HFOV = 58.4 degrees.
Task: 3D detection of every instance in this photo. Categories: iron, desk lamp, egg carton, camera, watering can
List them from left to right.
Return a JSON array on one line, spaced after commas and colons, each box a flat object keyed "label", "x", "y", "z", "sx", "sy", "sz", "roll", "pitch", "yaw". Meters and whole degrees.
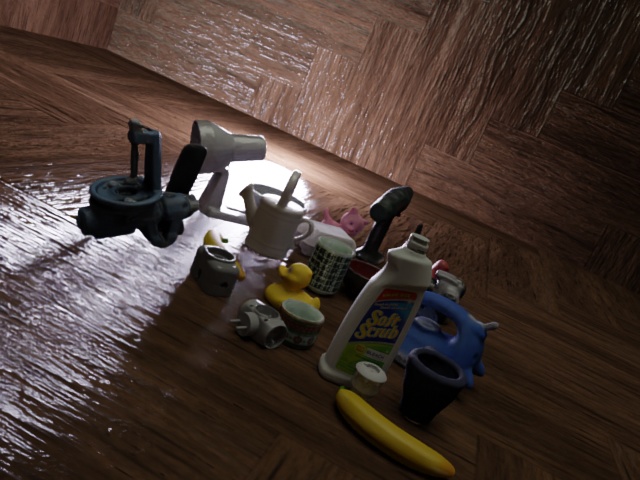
[{"label": "desk lamp", "x": -0.223, "y": -0.160, "z": 1.341, "sx": 0.204, "sy": 0.213, "sz": 0.117, "roll": 14, "pitch": 18, "yaw": -30}, {"label": "watering can", "x": -0.094, "y": -0.066, "z": 1.251, "sx": 0.173, "sy": 0.194, "sz": 0.100, "roll": 17, "pitch": 17, "yaw": -20}, {"label": "egg carton", "x": 0.013, "y": 0.005, "z": 1.399, "sx": 0.151, "sy": 0.069, "sz": 0.107, "roll": 14, "pitch": 18, "yaw": -29}, {"label": "iron", "x": 0.187, "y": 0.152, "z": 1.033, "sx": 0.257, "sy": 0.141, "sz": 0.119, "roll": 30, "pitch": 17, "yaw": 23}, {"label": "camera", "x": 0.267, "y": 0.112, "z": 1.348, "sx": 0.136, "sy": 0.101, "sz": 0.143, "roll": 27, "pitch": 16, "yaw": 13}]

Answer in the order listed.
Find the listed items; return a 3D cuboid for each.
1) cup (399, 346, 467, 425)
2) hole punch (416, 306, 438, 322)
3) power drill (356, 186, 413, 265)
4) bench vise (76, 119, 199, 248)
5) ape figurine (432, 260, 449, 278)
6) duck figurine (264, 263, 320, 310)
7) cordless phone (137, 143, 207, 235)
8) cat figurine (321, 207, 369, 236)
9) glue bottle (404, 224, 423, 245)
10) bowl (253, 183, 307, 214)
[{"label": "cup", "x": 0.157, "y": 0.218, "z": 0.862, "sx": 0.092, "sy": 0.095, "sz": 0.117, "roll": 21, "pitch": 16, "yaw": -6}, {"label": "hole punch", "x": 0.193, "y": 0.143, "z": 1.163, "sx": 0.101, "sy": 0.091, "sz": 0.109, "roll": 27, "pitch": 16, "yaw": 13}, {"label": "power drill", "x": 0.171, "y": -0.045, "z": 1.527, "sx": 0.075, "sy": 0.208, "sz": 0.230, "roll": 28, "pitch": 16, "yaw": 16}, {"label": "bench vise", "x": -0.310, "y": -0.102, "z": 1.021, "sx": 0.121, "sy": 0.220, "sz": 0.208, "roll": 30, "pitch": 17, "yaw": 24}, {"label": "ape figurine", "x": 0.298, "y": 0.095, "z": 1.465, "sx": 0.076, "sy": 0.092, "sz": 0.078, "roll": 34, "pitch": 19, "yaw": 34}, {"label": "duck figurine", "x": -0.041, "y": 0.086, "z": 1.033, "sx": 0.104, "sy": 0.086, "sz": 0.078, "roll": 28, "pitch": 17, "yaw": 17}, {"label": "cordless phone", "x": -0.304, "y": -0.112, "z": 1.125, "sx": 0.093, "sy": 0.185, "sz": 0.148, "roll": 35, "pitch": 19, "yaw": 35}, {"label": "cat figurine", "x": 0.061, "y": -0.042, "z": 1.530, "sx": 0.128, "sy": 0.118, "sz": 0.067, "roll": 24, "pitch": 16, "yaw": 2}, {"label": "glue bottle", "x": 0.207, "y": 0.039, "z": 1.369, "sx": 0.078, "sy": 0.173, "sz": 0.037, "roll": 13, "pitch": 19, "yaw": -31}, {"label": "bowl", "x": -0.121, "y": -0.082, "z": 1.486, "sx": 0.167, "sy": 0.075, "sz": 0.167, "roll": 21, "pitch": 16, "yaw": -6}]
